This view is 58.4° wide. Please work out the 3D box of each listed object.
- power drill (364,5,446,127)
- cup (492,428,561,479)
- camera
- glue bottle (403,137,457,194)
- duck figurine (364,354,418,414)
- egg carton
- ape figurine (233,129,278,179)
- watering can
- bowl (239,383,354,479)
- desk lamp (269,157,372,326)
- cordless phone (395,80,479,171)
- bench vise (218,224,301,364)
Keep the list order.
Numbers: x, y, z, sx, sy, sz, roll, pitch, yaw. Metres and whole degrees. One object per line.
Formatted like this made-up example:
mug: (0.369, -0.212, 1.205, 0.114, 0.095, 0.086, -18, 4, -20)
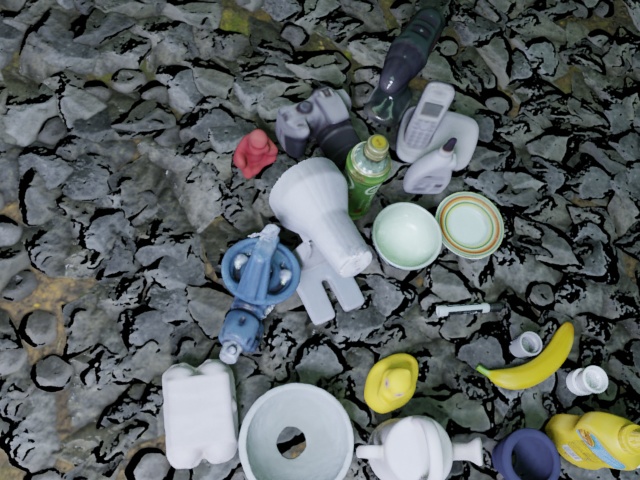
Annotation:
power drill: (0.145, -0.297, 1.023, 0.075, 0.208, 0.230, 28, 68, 2)
cup: (0.300, 0.350, 0.876, 0.091, 0.095, 0.118, 26, 68, 1)
camera: (0.011, -0.193, 1.021, 0.143, 0.100, 0.136, -25, 76, -17)
glue bottle: (0.202, -0.130, 0.991, 0.078, 0.173, 0.037, 2, 70, -8)
duck figurine: (0.120, 0.221, 0.897, 0.077, 0.086, 0.105, 42, 69, 7)
egg carton: (-0.175, 0.254, 0.845, 0.107, 0.069, 0.150, -6, 71, -11)
ape figurine: (-0.111, -0.159, 0.993, 0.078, 0.092, 0.076, 0, 70, -9)
watering can: (0.144, 0.299, 0.815, 0.173, 0.194, 0.101, -19, 74, -15)
bowl: (-0.037, 0.300, 0.849, 0.167, 0.074, 0.167, 3, 70, -8)
desk lamp: (0.008, 0.003, 0.889, 0.118, 0.213, 0.203, -24, 76, -16)
cordless phone: (0.221, -0.206, 1.015, 0.147, 0.185, 0.094, 8, 69, -6)
bench vise: (-0.086, 0.075, 0.844, 0.121, 0.219, 0.207, 3, 70, -8)
